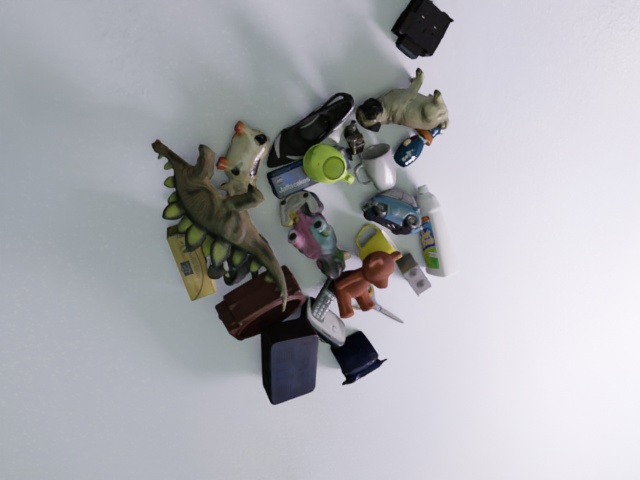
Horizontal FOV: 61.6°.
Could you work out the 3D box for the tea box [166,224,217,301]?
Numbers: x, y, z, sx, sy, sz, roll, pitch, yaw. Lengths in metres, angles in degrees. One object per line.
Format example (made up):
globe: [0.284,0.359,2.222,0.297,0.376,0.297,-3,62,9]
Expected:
tea box: [-0.308,0.047,1.287,0.068,0.098,0.169,-19,111,-10]

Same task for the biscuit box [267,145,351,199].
biscuit box: [-0.028,-0.168,1.330,0.203,0.059,0.062,-24,111,-9]

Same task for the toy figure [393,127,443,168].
toy figure: [0.256,-0.256,1.392,0.058,0.064,0.154,42,84,19]

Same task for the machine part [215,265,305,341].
machine part: [-0.140,0.158,1.311,0.201,0.201,0.087,-29,72,-6]

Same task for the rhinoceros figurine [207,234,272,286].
rhinoceros figurine: [-0.188,0.049,1.290,0.190,0.073,0.112,-36,119,-46]

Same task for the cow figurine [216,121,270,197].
cow figurine: [-0.180,-0.168,1.275,0.127,0.085,0.194,24,96,-15]

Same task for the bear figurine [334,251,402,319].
bear figurine: [0.126,0.108,1.360,0.120,0.196,0.132,-11,78,-43]

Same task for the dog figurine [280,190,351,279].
dog figurine: [-0.003,-0.004,1.364,0.108,0.192,0.219,-27,142,11]

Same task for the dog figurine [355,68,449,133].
dog figurine: [0.203,-0.302,1.325,0.190,0.121,0.172,-37,78,0]

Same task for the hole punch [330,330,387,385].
hole punch: [0.100,0.321,1.481,0.142,0.116,0.092,-25,103,-9]

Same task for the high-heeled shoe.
high-heeled shoe: [-0.021,-0.249,1.264,0.249,0.145,0.086,-47,112,-2]

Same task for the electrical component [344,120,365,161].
electrical component: [0.080,-0.241,1.327,0.045,0.102,0.078,-26,85,-10]

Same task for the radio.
radio: [-0.077,0.307,1.367,0.131,0.073,0.229,-12,129,-20]

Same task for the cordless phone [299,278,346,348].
cordless phone: [0.035,0.180,1.445,0.146,0.089,0.184,40,73,-22]

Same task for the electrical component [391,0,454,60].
electrical component: [0.245,-0.513,1.317,0.115,0.058,0.134,30,95,-20]

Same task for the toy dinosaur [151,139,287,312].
toy dinosaur: [-0.212,-0.048,1.183,0.471,0.105,0.198,42,92,4]

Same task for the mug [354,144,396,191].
mug: [0.145,-0.174,1.370,0.109,0.081,0.107,-33,121,-12]

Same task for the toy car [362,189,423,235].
toy car: [0.197,-0.081,1.409,0.161,0.109,0.103,25,74,-10]
